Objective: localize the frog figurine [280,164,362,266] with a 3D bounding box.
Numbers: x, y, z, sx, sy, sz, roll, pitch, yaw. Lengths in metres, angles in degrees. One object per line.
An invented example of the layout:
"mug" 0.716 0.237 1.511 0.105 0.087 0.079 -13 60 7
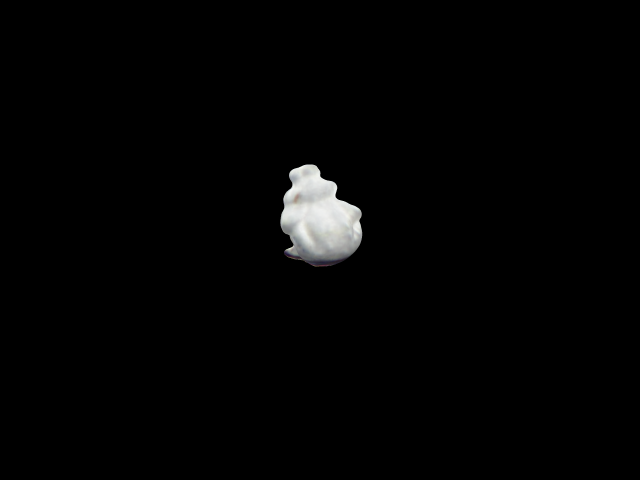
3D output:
"frog figurine" 0.003 -0.043 0.850 0.137 0.157 0.124 -2 19 -7
